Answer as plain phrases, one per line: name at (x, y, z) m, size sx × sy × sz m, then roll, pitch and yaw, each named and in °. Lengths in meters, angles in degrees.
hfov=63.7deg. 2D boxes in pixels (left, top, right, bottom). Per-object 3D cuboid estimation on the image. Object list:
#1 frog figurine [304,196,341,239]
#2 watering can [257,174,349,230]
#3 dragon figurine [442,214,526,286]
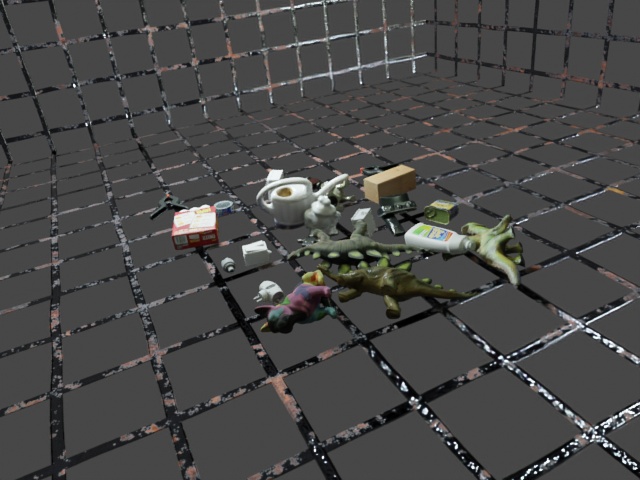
frog figurine at (0.006, -0.095, 1.878) m, size 0.137 × 0.156 × 0.125 m, roll 4°, pitch 28°, yaw 20°
watering can at (-0.060, -0.147, 1.936) m, size 0.348 × 0.219 × 0.106 m, roll -8°, pitch 47°, yaw -6°
dragon figurine at (0.507, 0.037, 1.626) m, size 0.241 × 0.120 × 0.418 m, roll -13°, pitch 22°, yaw 26°
